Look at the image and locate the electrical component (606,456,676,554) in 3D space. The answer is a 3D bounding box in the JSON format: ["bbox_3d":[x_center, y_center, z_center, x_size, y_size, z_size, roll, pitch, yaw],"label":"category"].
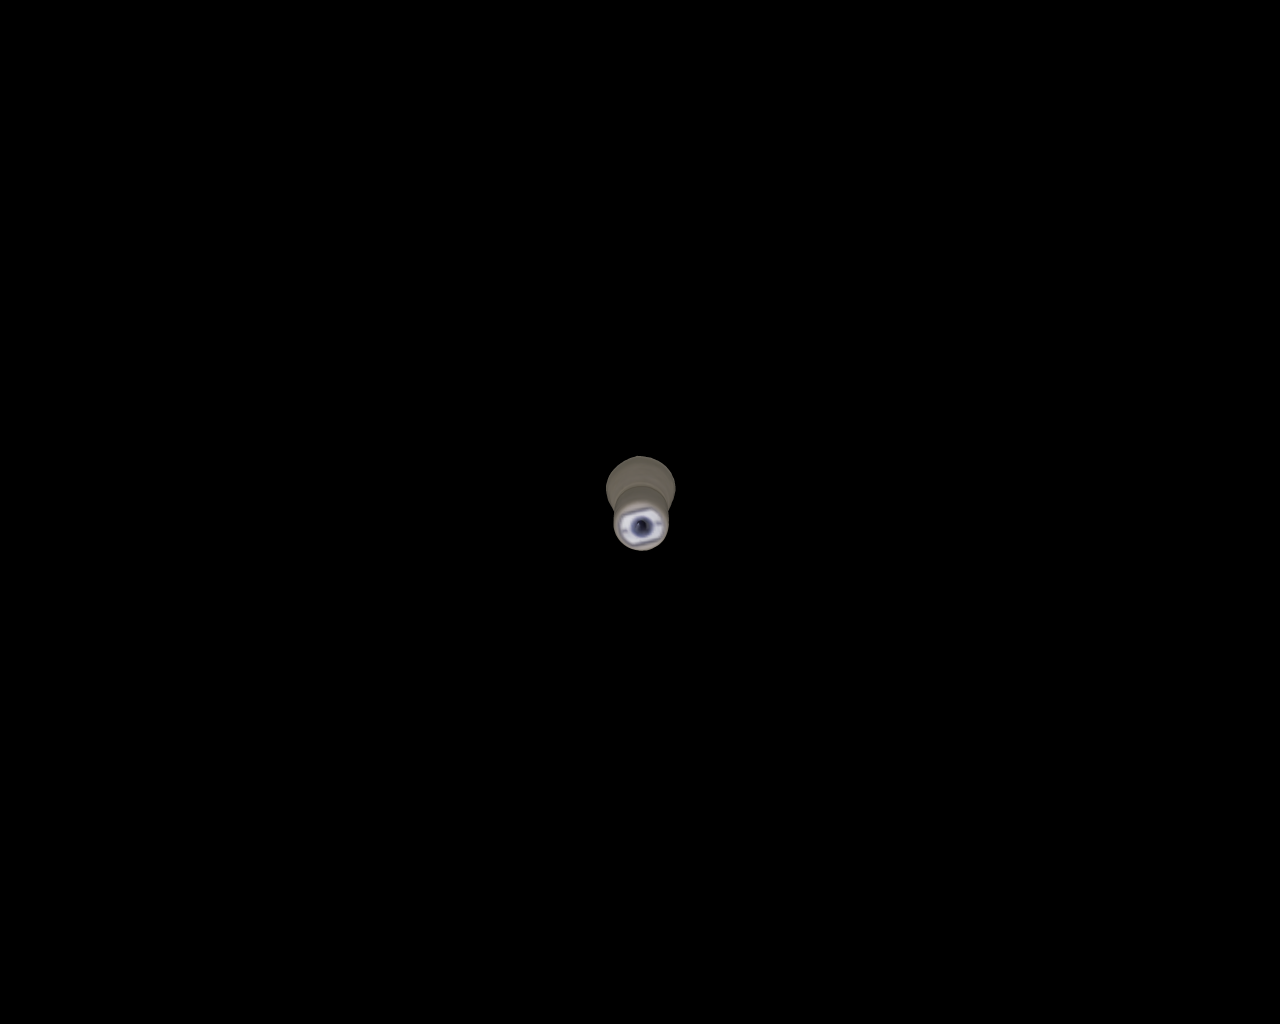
[{"bbox_3d":[0.001,-0.003,0.650,0.044,0.044,0.065,0,23,0],"label":"electrical component"}]
